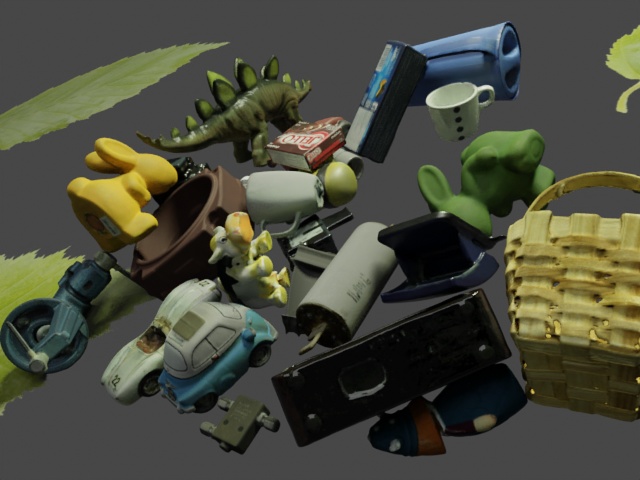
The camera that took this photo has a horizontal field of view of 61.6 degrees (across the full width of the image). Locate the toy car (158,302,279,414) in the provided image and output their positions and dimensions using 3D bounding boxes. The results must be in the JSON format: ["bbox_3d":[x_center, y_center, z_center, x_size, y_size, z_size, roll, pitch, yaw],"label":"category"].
[{"bbox_3d":[-0.143,0.133,0.685,0.162,0.102,0.109,-40,38,-24],"label":"toy car"}]

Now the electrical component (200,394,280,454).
[{"bbox_3d":[-0.092,0.214,0.621,0.094,0.021,0.063,8,47,35],"label":"electrical component"}]

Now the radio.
[{"bbox_3d":[0.069,0.124,0.545,0.230,0.131,0.073,-25,79,1],"label":"radio"}]

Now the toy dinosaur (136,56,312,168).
[{"bbox_3d":[-0.151,-0.246,1.056,0.105,0.198,0.471,3,35,37],"label":"toy dinosaur"}]

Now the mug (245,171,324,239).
[{"bbox_3d":[-0.051,-0.057,0.817,0.107,0.080,0.109,-7,61,17],"label":"mug"}]

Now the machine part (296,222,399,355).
[{"bbox_3d":[0.042,0.053,0.685,0.079,0.079,0.243,4,37,33],"label":"machine part"}]

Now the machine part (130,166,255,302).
[{"bbox_3d":[-0.207,-0.012,0.868,0.201,0.087,0.202,-37,32,15],"label":"machine part"}]

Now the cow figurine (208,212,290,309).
[{"bbox_3d":[-0.109,0.030,0.738,0.098,0.167,0.068,-11,44,15],"label":"cow figurine"}]

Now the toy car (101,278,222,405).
[{"bbox_3d":[-0.215,0.135,0.744,0.074,0.056,0.202,20,65,43],"label":"toy car"}]

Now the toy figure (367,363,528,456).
[{"bbox_3d":[0.122,0.172,0.523,0.154,0.058,0.064,-26,-5,4],"label":"toy figure"}]

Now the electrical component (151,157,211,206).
[{"bbox_3d":[-0.247,-0.088,0.991,0.115,0.134,0.058,-9,37,23],"label":"electrical component"}]

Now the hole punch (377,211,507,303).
[{"bbox_3d":[0.140,0.033,0.636,0.142,0.115,0.092,-24,57,43],"label":"hole punch"}]

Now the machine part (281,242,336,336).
[{"bbox_3d":[-0.013,0.065,0.726,0.084,0.039,0.139,23,50,-5],"label":"machine part"}]

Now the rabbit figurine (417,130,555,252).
[{"bbox_3d":[0.207,-0.062,0.721,0.159,0.121,0.170,23,70,37],"label":"rabbit figurine"}]

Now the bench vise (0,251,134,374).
[{"bbox_3d":[-0.384,0.121,0.803,0.223,0.128,0.241,-38,20,-6],"label":"bench vise"}]

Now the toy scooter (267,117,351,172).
[{"bbox_3d":[-0.026,-0.167,1.018,0.135,0.075,0.184,14,56,40],"label":"toy scooter"}]

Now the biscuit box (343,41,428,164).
[{"bbox_3d":[0.114,-0.241,0.945,0.059,0.063,0.202,40,109,51],"label":"biscuit box"}]

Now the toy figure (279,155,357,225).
[{"bbox_3d":[-0.025,-0.077,0.897,0.180,0.082,0.089,-12,35,14],"label":"toy figure"}]

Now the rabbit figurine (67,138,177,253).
[{"bbox_3d":[-0.316,-0.085,0.878,0.122,0.162,0.173,-27,17,51],"label":"rabbit figurine"}]

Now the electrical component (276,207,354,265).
[{"bbox_3d":[-0.002,-0.002,0.818,0.119,0.047,0.075,-29,37,-7],"label":"electrical component"}]
